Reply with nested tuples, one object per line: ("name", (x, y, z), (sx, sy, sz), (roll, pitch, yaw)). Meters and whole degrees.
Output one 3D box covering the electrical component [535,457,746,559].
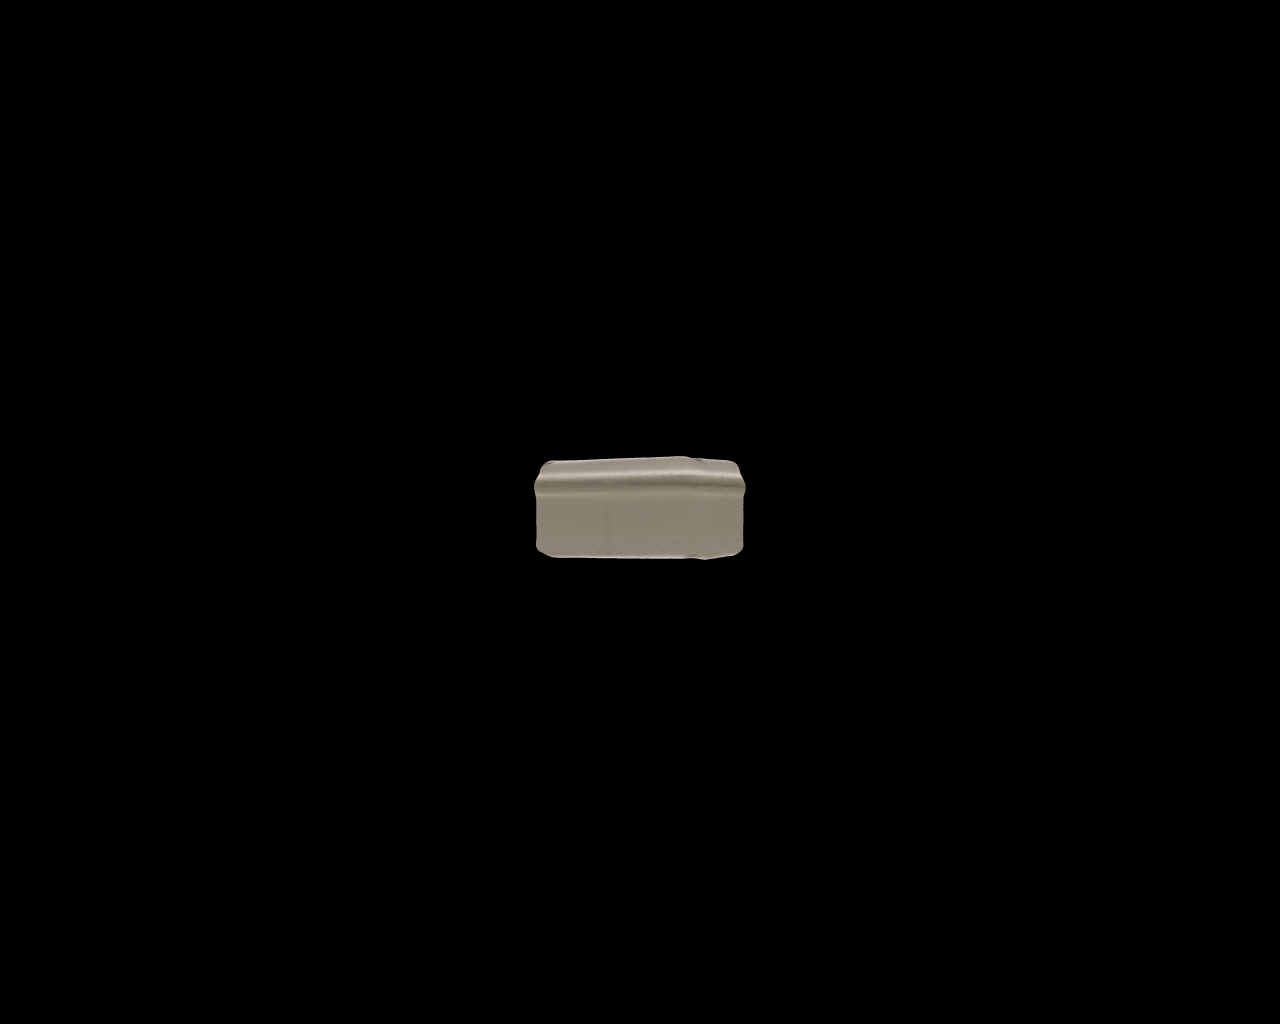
("electrical component", (0.001, -0.003, 0.650), (0.113, 0.057, 0.078), (0, 0, 25))
